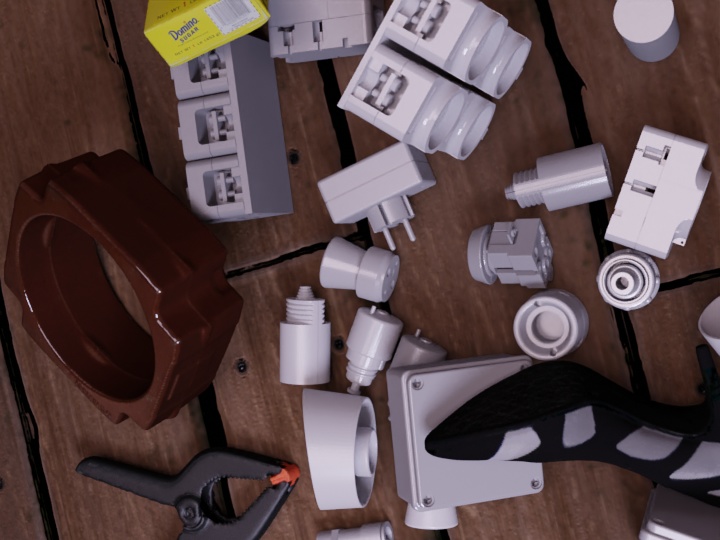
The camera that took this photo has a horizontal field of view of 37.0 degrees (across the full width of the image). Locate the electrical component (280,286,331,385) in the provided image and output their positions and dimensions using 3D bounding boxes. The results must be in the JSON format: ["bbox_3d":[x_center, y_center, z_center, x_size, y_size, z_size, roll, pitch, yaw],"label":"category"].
[{"bbox_3d":[-0.047,0.054,0.917,0.043,0.043,0.081,2,93,19],"label":"electrical component"}]

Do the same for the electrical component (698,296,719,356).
[{"bbox_3d":[0.301,0.039,0.772,0.099,0.099,0.064,-33,89,18],"label":"electrical component"}]

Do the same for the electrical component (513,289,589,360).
[{"bbox_3d":[0.150,0.044,0.848,0.055,0.047,0.055,1,93,19],"label":"electrical component"}]

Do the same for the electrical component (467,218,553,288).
[{"bbox_3d":[0.118,-0.013,0.853,0.055,0.066,0.048,-1,55,27],"label":"electrical component"}]

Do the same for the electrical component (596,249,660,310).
[{"bbox_3d":[0.203,0.008,0.820,0.048,0.062,0.048,1,93,19],"label":"electrical component"}]

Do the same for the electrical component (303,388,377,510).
[{"bbox_3d":[-0.020,0.148,0.887,0.064,0.099,0.099,0,93,12],"label":"electrical component"}]

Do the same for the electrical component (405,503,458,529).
[{"bbox_3d":[0.059,0.177,0.890,0.044,0.044,0.065,-1,88,19],"label":"electrical component"}]

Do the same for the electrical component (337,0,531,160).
[{"bbox_3d":[0.064,-0.144,0.793,0.060,0.186,0.105,33,103,14],"label":"electrical component"}]

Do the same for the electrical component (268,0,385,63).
[{"bbox_3d":[-0.027,-0.207,0.892,0.089,0.050,0.055,-3,92,18],"label":"electrical component"}]

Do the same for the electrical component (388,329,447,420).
[{"bbox_3d":[0.043,0.090,0.890,0.040,0.040,0.078,24,100,16],"label":"electrical component"}]

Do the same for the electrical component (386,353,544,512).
[{"bbox_3d":[0.082,0.125,0.847,0.109,0.056,0.108,-6,91,-16],"label":"electrical component"}]

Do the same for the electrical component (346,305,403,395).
[{"bbox_3d":[0.007,0.067,0.901,0.040,0.040,0.078,22,100,16],"label":"electrical component"}]

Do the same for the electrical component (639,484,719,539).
[{"bbox_3d":[0.258,0.211,0.788,0.109,0.109,0.056,17,101,17],"label":"electrical component"}]

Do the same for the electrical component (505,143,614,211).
[{"bbox_3d":[0.154,-0.069,0.842,0.081,0.043,0.043,-13,89,19],"label":"electrical component"}]

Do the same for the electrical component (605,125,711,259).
[{"bbox_3d":[0.229,-0.057,0.814,0.056,0.050,0.089,21,99,17],"label":"electrical component"}]

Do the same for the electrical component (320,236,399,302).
[{"bbox_3d":[0.000,0.000,0.898,0.055,0.045,0.045,16,98,17],"label":"electrical component"}]

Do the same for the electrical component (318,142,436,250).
[{"bbox_3d":[0.021,-0.055,0.886,0.083,0.047,0.075,-24,85,18],"label":"electrical component"}]

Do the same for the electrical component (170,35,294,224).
[{"bbox_3d":[-0.110,-0.117,0.905,0.062,0.089,0.150,-7,91,19],"label":"electrical component"}]
